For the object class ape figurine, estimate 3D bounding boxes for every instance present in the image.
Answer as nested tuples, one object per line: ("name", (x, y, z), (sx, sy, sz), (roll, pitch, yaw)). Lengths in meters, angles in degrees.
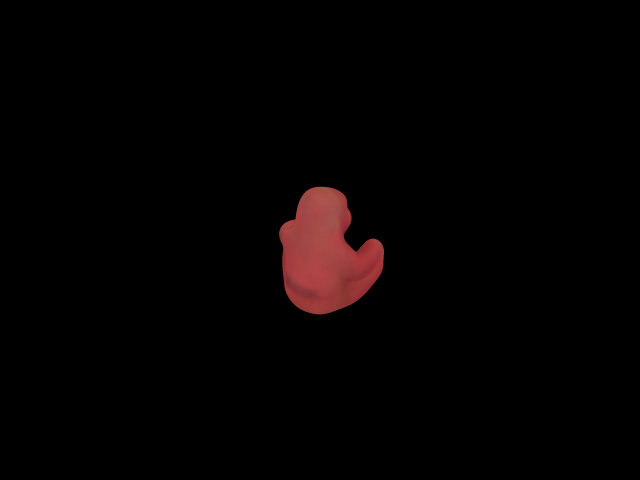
("ape figurine", (0.004, 0.001, 0.400), (0.077, 0.092, 0.076), (30, 54, 25))
